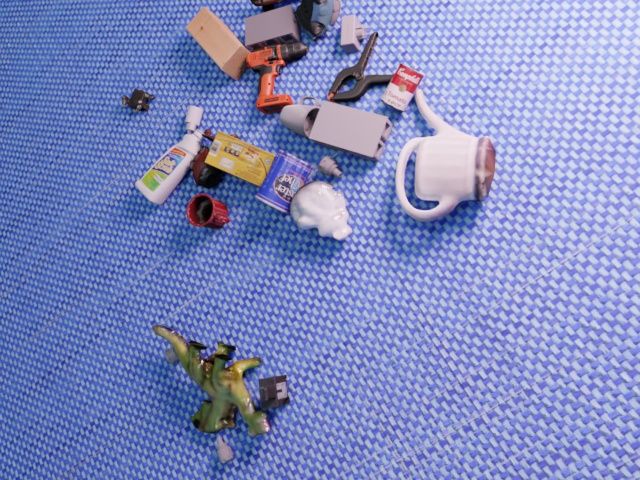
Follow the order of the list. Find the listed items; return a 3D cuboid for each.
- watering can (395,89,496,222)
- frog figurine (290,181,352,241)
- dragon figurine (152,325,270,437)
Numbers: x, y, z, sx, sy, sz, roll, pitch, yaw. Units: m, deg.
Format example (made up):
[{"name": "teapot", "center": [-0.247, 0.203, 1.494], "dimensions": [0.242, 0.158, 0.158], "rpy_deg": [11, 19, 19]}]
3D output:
[{"name": "watering can", "center": [0.292, -0.206, 1.196], "dimensions": [0.224, 0.102, 0.352], "rpy_deg": [3, 72, 23]}, {"name": "frog figurine", "center": [0.004, -0.065, 1.284], "dimensions": [0.137, 0.120, 0.162], "rpy_deg": [-26, 59, -2]}, {"name": "dragon figurine", "center": [-0.291, 0.386, 1.336], "dimensions": [0.412, 0.122, 0.242], "rpy_deg": [15, 95, 25]}]
